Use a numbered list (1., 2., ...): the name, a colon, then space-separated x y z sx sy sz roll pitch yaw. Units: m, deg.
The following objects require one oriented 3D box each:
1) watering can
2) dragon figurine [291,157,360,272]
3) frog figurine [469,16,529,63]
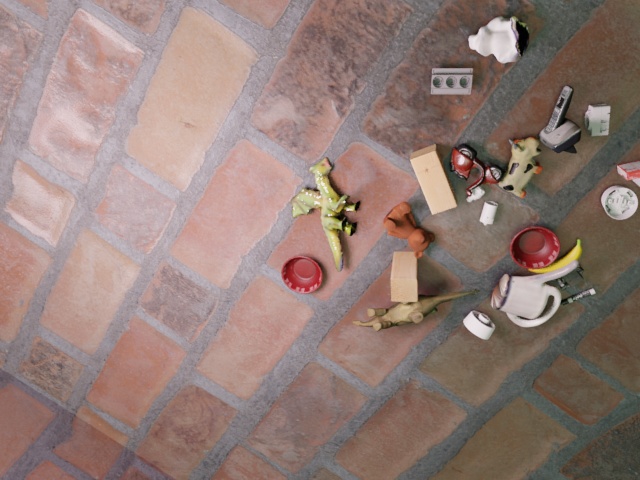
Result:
1. watering can: 0.733 0.173 1.793 0.224 0.106 0.339 14 128 5
2. dragon figurine: 0.006 -0.094 1.869 0.244 0.124 0.403 20 114 22
3. frog figurine: 0.538 -0.598 1.552 0.159 0.125 0.135 2 129 50
